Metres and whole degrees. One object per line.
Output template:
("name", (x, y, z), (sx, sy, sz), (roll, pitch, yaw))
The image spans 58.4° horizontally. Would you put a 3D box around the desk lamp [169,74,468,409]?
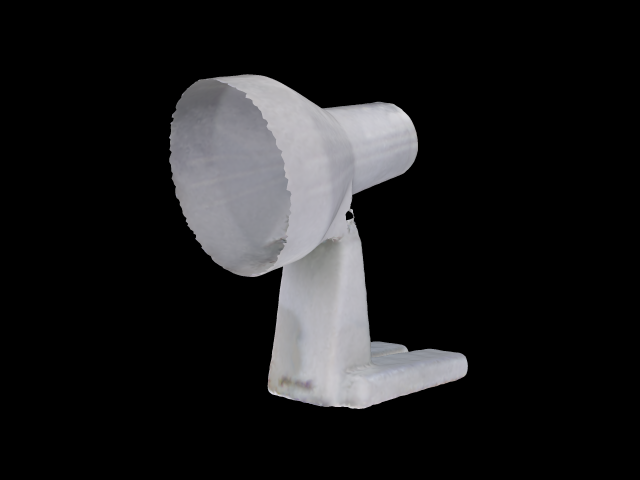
("desk lamp", (0.004, 0.001, 0.400), (0.204, 0.213, 0.117), (0, 0, -43))
